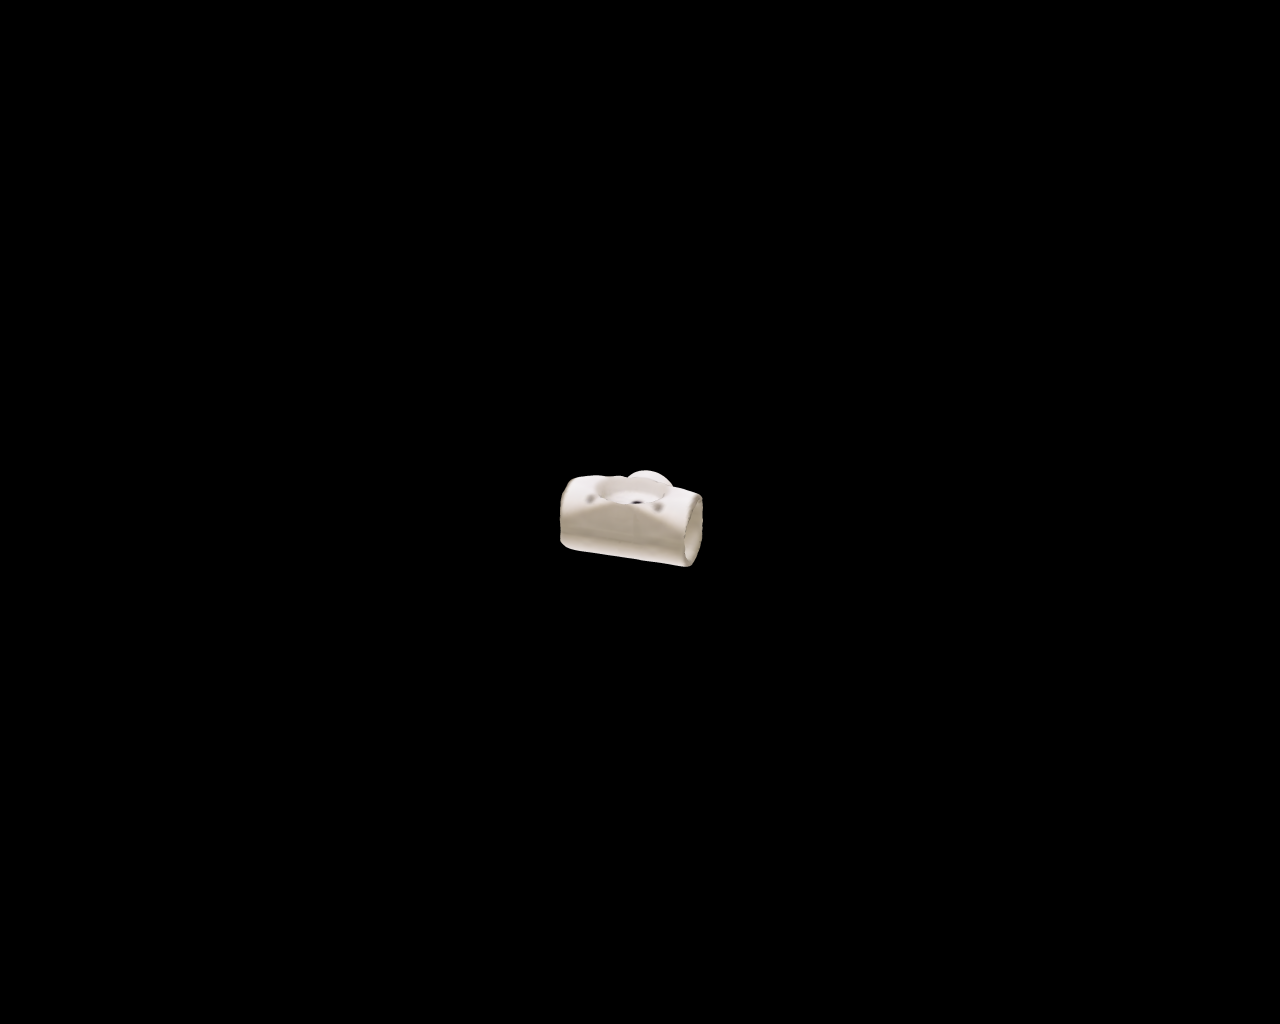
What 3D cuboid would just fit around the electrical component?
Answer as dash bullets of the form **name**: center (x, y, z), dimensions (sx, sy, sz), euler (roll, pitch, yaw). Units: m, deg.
- **electrical component**: center (0.001, -0.003, 0.650), dimensions (0.077, 0.044, 0.079), euler (8, 28, 16)
